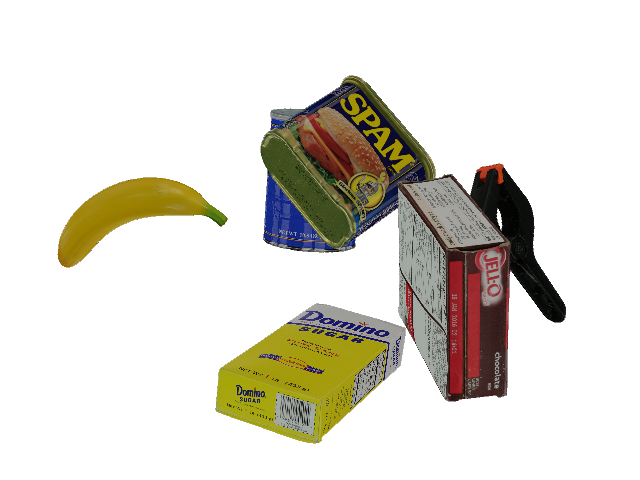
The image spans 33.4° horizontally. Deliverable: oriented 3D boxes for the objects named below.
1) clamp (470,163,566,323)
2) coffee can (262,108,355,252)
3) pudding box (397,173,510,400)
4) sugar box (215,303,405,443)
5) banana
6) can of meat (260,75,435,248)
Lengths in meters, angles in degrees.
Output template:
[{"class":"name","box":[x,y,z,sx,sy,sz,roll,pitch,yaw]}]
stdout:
[{"class":"clamp","box":[0.169,0.017,1.004,0.120,0.171,0.039,-26,8,-42]},{"class":"coffee can","box":[-0.007,-0.066,1.148,0.103,0.140,0.103,4,12,-1]},{"class":"pudding box","box":[0.072,0.023,0.595,0.039,0.090,0.113,-6,23,-9]},{"class":"sugar box","box":[-0.003,0.105,0.897,0.093,0.048,0.176,15,23,22]},{"class":"banana","box":[-0.186,-0.021,1.015,0.198,0.069,0.037,-13,19,28]},{"class":"can of meat","box":[0.018,-0.056,0.772,0.083,0.102,0.058,-35,-9,-27]}]
